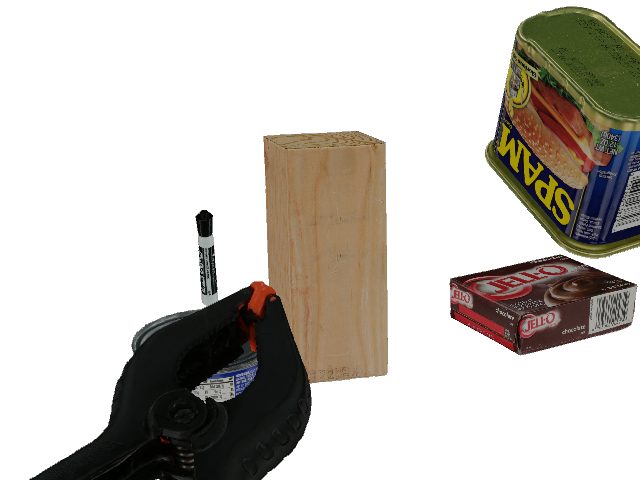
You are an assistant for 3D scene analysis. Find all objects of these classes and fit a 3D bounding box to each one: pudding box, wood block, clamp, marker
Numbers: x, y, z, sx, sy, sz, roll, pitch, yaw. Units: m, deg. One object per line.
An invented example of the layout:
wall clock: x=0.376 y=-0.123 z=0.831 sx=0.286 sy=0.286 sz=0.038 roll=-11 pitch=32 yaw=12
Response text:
pudding box: x=0.169 y=0.047 z=0.819 sx=0.113 sy=0.039 sz=0.090 roll=-9 pitch=19 yaw=-26
wood block: x=0.005 y=0.012 z=0.946 sx=0.090 sy=0.206 sz=0.091 roll=-5 pitch=13 yaw=-14
clamp: x=-0.044 y=0.084 z=0.405 sx=0.120 sy=0.039 sz=0.171 roll=24 pitch=49 yaw=17
marker: x=-0.127 y=0.020 z=1.198 sx=0.020 sy=0.121 sz=0.020 roll=0 pitch=32 yaw=0

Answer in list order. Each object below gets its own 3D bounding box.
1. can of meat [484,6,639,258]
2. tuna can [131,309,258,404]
can of meat: x=0.132 y=-0.056 z=0.538 sx=0.057 sy=0.084 sz=0.102 roll=-15 pitch=47 yaw=-19
tuna can: x=-0.064 y=0.071 z=0.612 sx=0.086 sy=0.034 sz=0.086 roll=-1 pitch=19 yaw=0
